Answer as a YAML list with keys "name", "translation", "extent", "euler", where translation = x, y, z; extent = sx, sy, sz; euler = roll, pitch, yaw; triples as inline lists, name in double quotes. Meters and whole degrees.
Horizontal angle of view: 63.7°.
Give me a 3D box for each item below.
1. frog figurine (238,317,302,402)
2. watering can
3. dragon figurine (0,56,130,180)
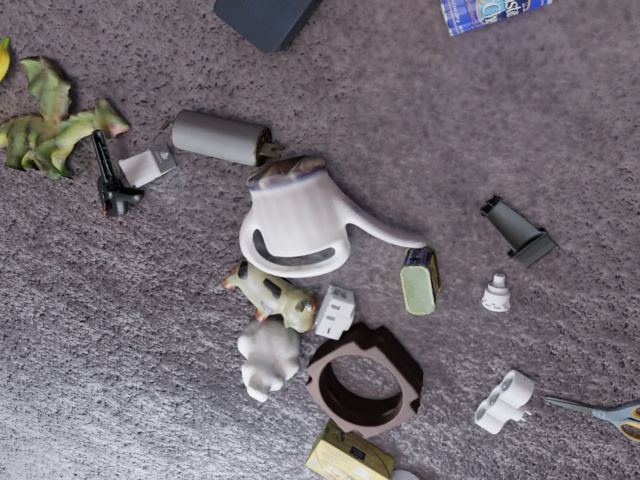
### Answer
- name: "frog figurine"
  translation: [-0.110, 0.236, 1.043]
  extent: [0.137, 0.162, 0.121]
  euler: [38, 117, 0]
- name: "watering can"
  translation: [0.003, -0.047, 0.927]
  extent: [0.346, 0.105, 0.222]
  euler: [-11, 106, 18]
- name: "dragon figurine"
  translation: [-0.585, -0.256, 1.062]
  extent: [0.411, 0.123, 0.241]
  euler: [16, 98, 10]
